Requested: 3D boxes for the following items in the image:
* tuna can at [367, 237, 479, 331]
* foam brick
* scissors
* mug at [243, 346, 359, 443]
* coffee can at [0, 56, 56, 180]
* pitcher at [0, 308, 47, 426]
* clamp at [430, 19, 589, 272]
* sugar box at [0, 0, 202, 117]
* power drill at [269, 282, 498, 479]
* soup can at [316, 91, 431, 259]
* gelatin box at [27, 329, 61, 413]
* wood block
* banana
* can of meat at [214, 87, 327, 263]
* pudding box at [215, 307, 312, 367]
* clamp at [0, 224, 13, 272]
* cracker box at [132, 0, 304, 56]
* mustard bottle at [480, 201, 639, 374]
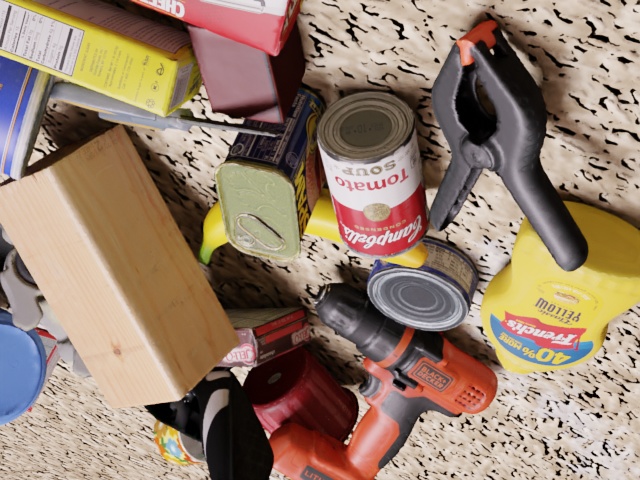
[{"bbox_3d":[0.082,0.036,0.855,0.086,0.033,0.086,14,145,10],"label":"tuna can"},{"bbox_3d":[-0.045,-0.123,0.689,0.051,0.053,0.078,9,143,17],"label":"foam brick"},{"bbox_3d":[-0.117,-0.088,0.727,0.096,0.016,0.202,15,179,-33],"label":"scissors"},{"bbox_3d":[-0.029,0.153,1.037,0.117,0.093,0.081,17,151,55],"label":"mug"},{"bbox_3d":[-0.266,-0.112,0.756,0.140,0.102,0.103,17,147,-13],"label":"coffee can"},{"bbox_3d":[-0.371,0.098,1.052,0.243,0.145,0.149,7,150,50],"label":"pitcher"},{"bbox_3d":[0.105,-0.059,0.691,0.120,0.039,0.171,6,126,41],"label":"clamp"},{"bbox_3d":[-0.166,-0.136,0.698,0.176,0.093,0.048,19,108,3],"label":"sugar box"},{"bbox_3d":[0.034,0.140,0.937,0.184,0.057,0.188,33,115,-15],"label":"power drill"},{"bbox_3d":[0.038,-0.044,0.739,0.069,0.068,0.102,8,143,19],"label":"soup can"},{"bbox_3d":[-0.331,0.137,1.167,0.073,0.089,0.030,14,145,9],"label":"gelatin box"},{"bbox_3d":[-0.165,0.024,0.859,0.091,0.090,0.206,-14,110,39],"label":"wood block"},{"bbox_3d":[-0.014,-0.013,0.832,0.198,0.037,0.069,2,131,24],"label":"banana"},{"bbox_3d":[-0.030,-0.048,0.755,0.057,0.084,0.102,12,145,13],"label":"can of meat"},{"bbox_3d":[-0.078,0.087,0.964,0.114,0.089,0.039,-2,97,33],"label":"pudding box"},{"bbox_3d":[-0.319,-0.037,0.967,0.165,0.036,0.210,3,144,23],"label":"clamp"},{"bbox_3d":[-0.071,-0.216,0.559,0.164,0.072,0.214,22,147,1],"label":"cracker box"},{"bbox_3d":[0.173,0.050,0.805,0.096,0.058,0.192,21,146,3],"label":"mustard bottle"}]
